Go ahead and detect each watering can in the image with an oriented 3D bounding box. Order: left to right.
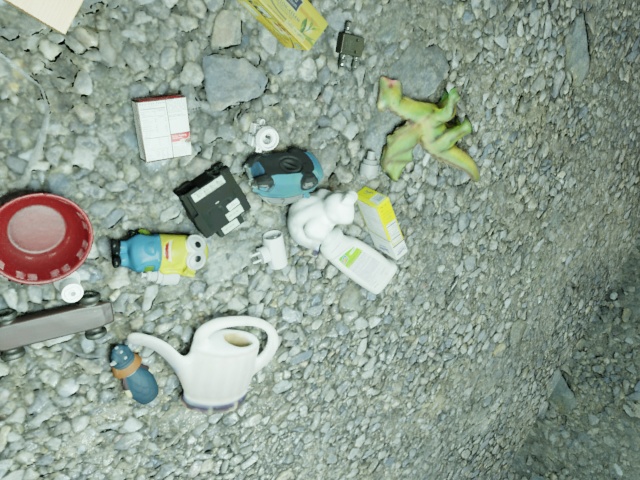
[{"bbox_3d":[-0.248,0.266,1.102,0.348,0.105,0.222,2,109,-36],"label":"watering can"}]

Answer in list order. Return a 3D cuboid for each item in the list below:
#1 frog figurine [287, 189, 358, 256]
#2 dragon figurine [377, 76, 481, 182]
[{"bbox_3d":[0.003,-0.056,1.104,0.122,0.157,0.140,34,53,-11],"label":"frog figurine"},{"bbox_3d":[0.254,-0.236,1.267,0.243,0.124,0.402,-31,124,1],"label":"dragon figurine"}]
